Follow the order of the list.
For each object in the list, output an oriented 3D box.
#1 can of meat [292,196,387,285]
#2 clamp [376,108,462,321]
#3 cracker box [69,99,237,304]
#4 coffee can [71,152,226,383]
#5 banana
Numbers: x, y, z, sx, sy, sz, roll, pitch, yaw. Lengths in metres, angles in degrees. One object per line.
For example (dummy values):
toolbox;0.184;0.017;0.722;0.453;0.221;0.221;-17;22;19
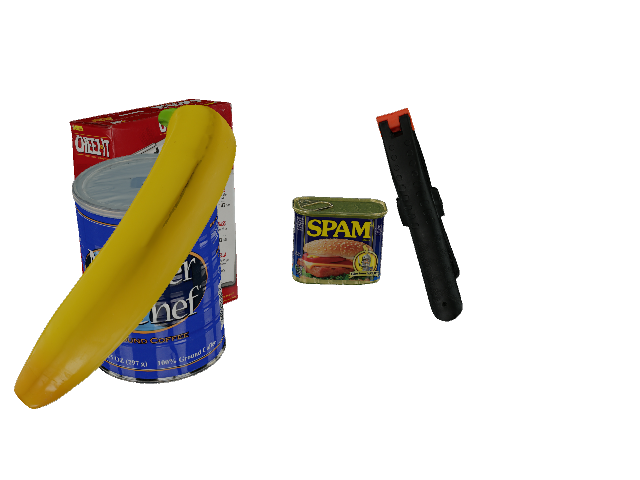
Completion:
can of meat;0.019;0.001;1.159;0.102;0.084;0.057;2;18;-3
clamp;0.083;-0.019;0.868;0.039;0.171;0.120;-21;20;5
cracker box;-0.163;-0.025;1.072;0.072;0.214;0.163;10;20;37
coffee can;-0.124;0.019;0.789;0.103;0.140;0.103;-1;27;0
banana;-0.082;-0.005;0.514;0.037;0.197;0.070;38;-43;-19
